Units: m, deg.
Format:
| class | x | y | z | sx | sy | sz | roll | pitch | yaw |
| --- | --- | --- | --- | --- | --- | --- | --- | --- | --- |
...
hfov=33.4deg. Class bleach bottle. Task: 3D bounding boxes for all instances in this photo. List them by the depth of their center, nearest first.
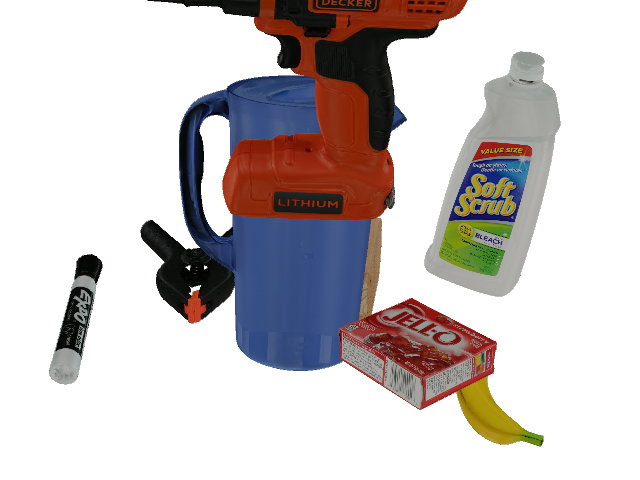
| class | x | y | z | sx | sy | sz | roll | pitch | yaw |
| --- | --- | --- | --- | --- | --- | --- | --- | --- | --- |
| bleach bottle | 0.171 | -0.068 | 1.046 | 0.103 | 0.251 | 0.068 | 21 | 38 | 20 |

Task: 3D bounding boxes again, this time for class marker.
| class | x | y | z | sx | sy | sz | roll | pitch | yaw |
| --- | --- | --- | --- | --- | --- | --- | --- | --- | --- |
| marker | -0.168 | 0.050 | 0.738 | 0.020 | 0.020 | 0.121 | 0 | 38 | -1 |

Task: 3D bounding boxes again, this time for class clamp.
| class | x | y | z | sx | sy | sz | roll | pitch | yaw |
| --- | --- | --- | --- | --- | --- | --- | --- | --- | --- |
| clamp | -0.117 | 0.023 | 1.094 | 0.120 | 0.039 | 0.171 | -11 | 35 | -9 |

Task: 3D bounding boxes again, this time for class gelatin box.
| class | x | y | z | sx | sy | sz | roll | pitch | yaw |
| --- | --- | --- | --- | --- | --- | --- | --- | --- | --- |
| gelatin box | 0.068 | 0.077 | 0.759 | 0.073 | 0.030 | 0.089 | -19 | 31 | -34 |

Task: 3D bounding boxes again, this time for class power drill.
| class | x | y | z | sx | sy | sz | roll | pitch | yaw |
| --- | --- | --- | --- | --- | --- | --- | --- | --- | --- |
| power drill | -0.018 | -0.094 | 0.602 | 0.184 | 0.057 | 0.188 | 3 | -42 | -3 |

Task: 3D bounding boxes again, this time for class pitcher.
| class | x | y | z | sx | sy | sz | roll | pitch | yaw |
| --- | --- | --- | --- | --- | --- | --- | --- | --- | --- |
| pitcher | -0.027 | -0.017 | 0.917 | 0.149 | 0.243 | 0.144 | 20 | 25 | 40 |

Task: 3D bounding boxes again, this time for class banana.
| class | x | y | z | sx | sy | sz | roll | pitch | yaw |
| --- | --- | --- | --- | --- | --- | --- | --- | --- | --- |
| banana | 0.189 | 0.179 | 1.225 | 0.069 | 0.037 | 0.198 | 10 | 25 | -15 |

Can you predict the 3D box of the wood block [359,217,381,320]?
| class | x | y | z | sx | sy | sz | roll | pitch | yaw |
| --- | --- | --- | --- | --- | --- | --- | --- | --- | --- |
| wood block | 0.022 | 0.047 | 1.307 | 0.091 | 0.090 | 0.206 | 4 | 23 | 6 |
